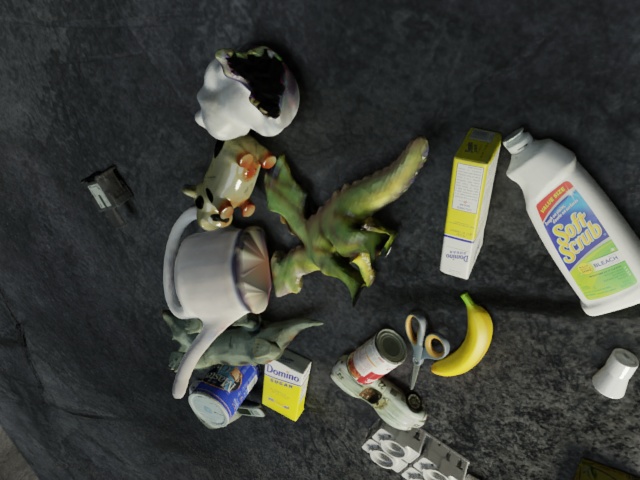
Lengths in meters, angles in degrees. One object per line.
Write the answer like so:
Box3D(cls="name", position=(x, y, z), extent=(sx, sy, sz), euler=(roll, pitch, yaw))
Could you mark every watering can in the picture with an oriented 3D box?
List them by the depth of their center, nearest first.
Box3D(cls="watering can", position=(-0.188, 0.103, 0.926), extent=(0.223, 0.350, 0.103), euler=(-9, -11, 25))

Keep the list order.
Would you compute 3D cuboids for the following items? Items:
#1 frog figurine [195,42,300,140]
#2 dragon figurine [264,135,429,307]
Box3D(cls="frog figurine", position=(-0.107, -0.200, 0.740), extent=(0.137, 0.125, 0.157), euler=(33, -26, -13))
Box3D(cls="dragon figurine", position=(0.002, -0.040, 0.791), extent=(0.244, 0.401, 0.124), euler=(33, 42, 17))
